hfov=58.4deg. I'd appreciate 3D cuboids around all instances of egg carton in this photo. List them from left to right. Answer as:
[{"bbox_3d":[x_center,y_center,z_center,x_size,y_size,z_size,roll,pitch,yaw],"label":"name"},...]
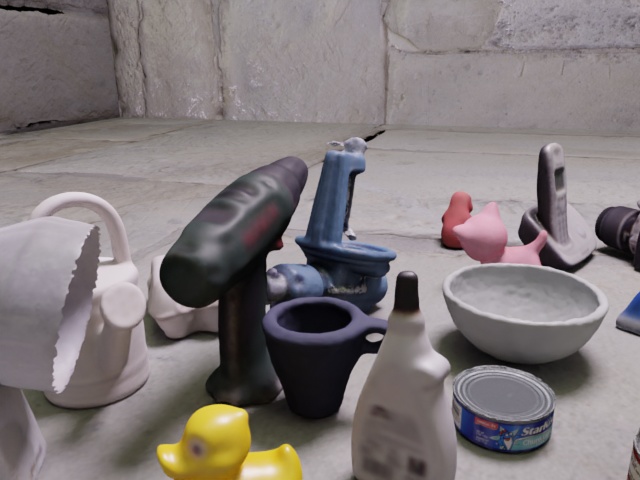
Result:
[{"bbox_3d":[-0.158,0.062,0.709,0.107,0.069,0.150,-6,19,-16],"label":"egg carton"}]

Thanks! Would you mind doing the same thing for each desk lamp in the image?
[{"bbox_3d":[-0.251,0.087,0.401,0.203,0.214,0.117,-4,18,-8],"label":"desk lamp"}]

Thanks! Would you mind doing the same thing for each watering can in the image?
[{"bbox_3d":[-0.216,0.051,0.541,0.172,0.194,0.101,8,20,25],"label":"watering can"}]

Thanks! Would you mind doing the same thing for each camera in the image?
[{"bbox_3d":[0.512,-0.020,0.883,0.143,0.101,0.136,-9,20,-24],"label":"camera"}]

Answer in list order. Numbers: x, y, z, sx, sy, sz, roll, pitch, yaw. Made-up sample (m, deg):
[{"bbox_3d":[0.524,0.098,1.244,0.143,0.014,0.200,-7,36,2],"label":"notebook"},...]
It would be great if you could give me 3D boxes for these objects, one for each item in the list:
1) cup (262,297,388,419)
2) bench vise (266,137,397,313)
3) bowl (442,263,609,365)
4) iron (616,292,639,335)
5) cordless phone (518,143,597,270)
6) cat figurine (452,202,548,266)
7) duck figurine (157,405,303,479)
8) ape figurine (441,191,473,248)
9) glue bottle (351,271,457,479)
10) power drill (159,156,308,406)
[{"bbox_3d":[0.009,0.110,0.514,0.117,0.095,0.091,1,18,5],"label":"cup"},{"bbox_3d":[0.017,0.003,0.637,0.121,0.220,0.208,6,19,19],"label":"bench vise"},{"bbox_3d":[0.214,0.085,0.614,0.167,0.075,0.167,-1,18,0],"label":"bowl"},{"bbox_3d":[0.471,0.045,0.620,0.257,0.141,0.119,4,19,13],"label":"iron"},{"bbox_3d":[0.365,-0.057,0.867,0.093,0.185,0.148,14,23,38],"label":"cordless phone"},{"bbox_3d":[0.244,0.009,0.777,0.127,0.118,0.067,4,19,13],"label":"cat figurine"},{"bbox_3d":[-0.064,0.154,0.395,0.105,0.086,0.077,-7,19,-19],"label":"duck figurine"},{"bbox_3d":[0.236,-0.036,0.958,0.076,0.092,0.077,-13,22,-33],"label":"ape figurine"},{"bbox_3d":[0.060,0.104,0.405,0.077,0.173,0.037,12,22,34],"label":"glue bottle"},{"bbox_3d":[-0.065,0.038,0.554,0.075,0.208,0.230,6,19,19],"label":"power drill"}]
